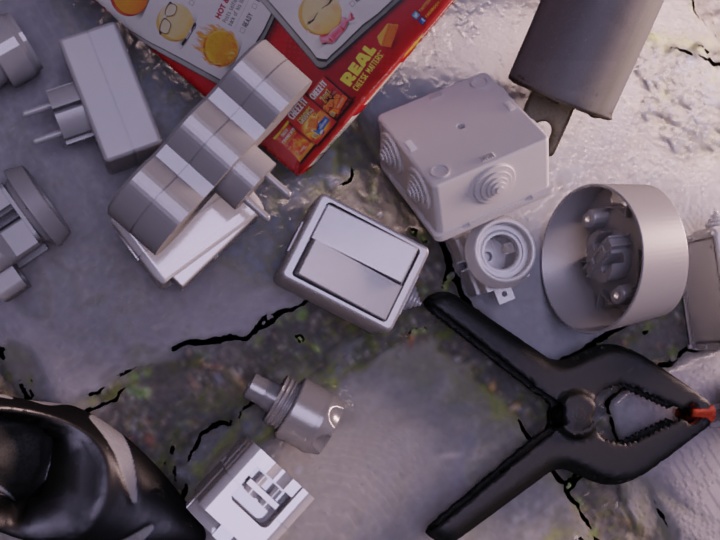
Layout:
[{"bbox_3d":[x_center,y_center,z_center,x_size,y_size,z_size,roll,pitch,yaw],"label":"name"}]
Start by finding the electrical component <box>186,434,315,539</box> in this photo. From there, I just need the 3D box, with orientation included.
[{"bbox_3d":[-0.070,0.141,0.664,0.050,0.089,0.055,44,80,-4],"label":"electrical component"}]

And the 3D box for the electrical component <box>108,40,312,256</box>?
[{"bbox_3d":[-0.075,-0.061,0.632,0.074,0.052,0.138,42,84,-4],"label":"electrical component"}]

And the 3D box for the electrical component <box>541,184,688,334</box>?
[{"bbox_3d":[0.170,-0.009,0.717,0.064,0.099,0.099,-7,86,-17],"label":"electrical component"}]

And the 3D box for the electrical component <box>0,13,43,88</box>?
[{"bbox_3d":[-0.236,-0.132,0.682,0.055,0.045,0.045,-33,91,-11],"label":"electrical component"}]

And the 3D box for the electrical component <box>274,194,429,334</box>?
[{"bbox_3d":[0.000,0.000,0.703,0.096,0.061,0.061,27,81,-6],"label":"electrical component"}]

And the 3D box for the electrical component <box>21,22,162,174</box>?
[{"bbox_3d":[-0.177,-0.103,0.689,0.076,0.047,0.083,-21,89,-11],"label":"electrical component"}]

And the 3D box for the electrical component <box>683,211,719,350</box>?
[{"bbox_3d":[0.263,0.005,0.748,0.061,0.062,0.096,-6,86,-10],"label":"electrical component"}]

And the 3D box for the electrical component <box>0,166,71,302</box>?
[{"bbox_3d":[-0.219,-0.028,0.670,0.057,0.058,0.078,-35,92,-8],"label":"electrical component"}]

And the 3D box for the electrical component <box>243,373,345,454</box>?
[{"bbox_3d":[-0.045,0.089,0.696,0.062,0.043,0.043,29,81,-5],"label":"electrical component"}]

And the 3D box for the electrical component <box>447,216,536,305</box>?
[{"bbox_3d":[0.089,-0.010,0.722,0.048,0.055,0.066,-21,89,-11],"label":"electrical component"}]

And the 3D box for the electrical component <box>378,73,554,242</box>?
[{"bbox_3d":[0.068,-0.077,0.705,0.100,0.048,0.099,-24,48,-11],"label":"electrical component"}]

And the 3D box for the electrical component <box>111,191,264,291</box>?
[{"bbox_3d":[-0.103,-0.034,0.688,0.096,0.062,0.061,-37,92,-11],"label":"electrical component"}]

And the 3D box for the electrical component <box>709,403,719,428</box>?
[{"bbox_3d":[0.281,0.094,0.743,0.079,0.077,0.044,-16,117,26],"label":"electrical component"}]
